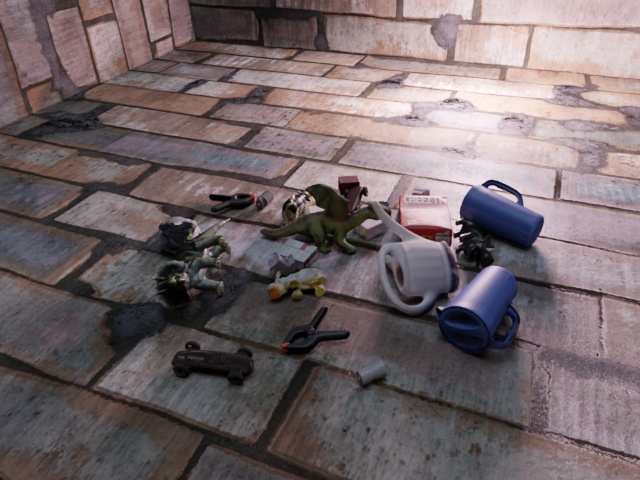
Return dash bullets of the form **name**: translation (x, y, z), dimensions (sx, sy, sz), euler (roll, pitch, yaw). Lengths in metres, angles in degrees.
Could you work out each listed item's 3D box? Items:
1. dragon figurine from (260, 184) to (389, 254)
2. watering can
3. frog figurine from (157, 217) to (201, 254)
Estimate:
- **dragon figurine**: translation (0.005, -0.080, 1.594), dimensions (0.410, 0.237, 0.125), euler (4, 39, 5)
- **watering can**: translation (0.265, 0.039, 1.448), dimensions (0.224, 0.102, 0.354), euler (-1, 64, -13)
- **frog figurine**: translation (-0.457, -0.015, 1.660), dimensions (0.138, 0.122, 0.159), euler (-27, 5, -18)
